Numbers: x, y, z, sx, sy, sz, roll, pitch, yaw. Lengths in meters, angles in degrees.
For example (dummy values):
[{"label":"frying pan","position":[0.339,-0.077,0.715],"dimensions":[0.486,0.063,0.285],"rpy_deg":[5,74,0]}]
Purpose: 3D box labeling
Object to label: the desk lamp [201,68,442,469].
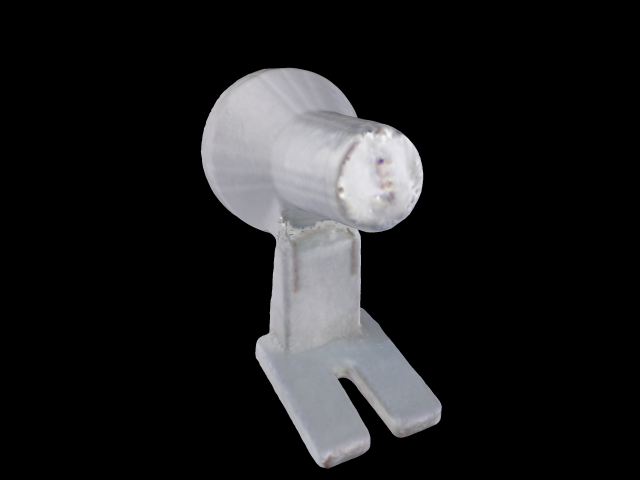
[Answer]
[{"label":"desk lamp","position":[0.004,0.001,0.400],"dimensions":[0.118,0.214,0.202],"rpy_deg":[-16,37,-22]}]
